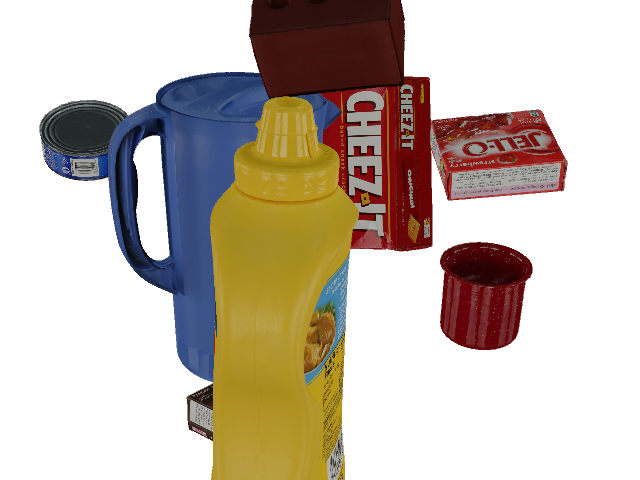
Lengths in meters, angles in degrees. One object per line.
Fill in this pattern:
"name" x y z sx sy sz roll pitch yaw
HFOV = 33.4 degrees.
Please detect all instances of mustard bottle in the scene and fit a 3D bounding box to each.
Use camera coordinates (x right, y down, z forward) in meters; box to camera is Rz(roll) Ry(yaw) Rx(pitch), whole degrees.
"mustard bottle" -0.015 0.035 0.442 0.058 0.192 0.096 8 25 11

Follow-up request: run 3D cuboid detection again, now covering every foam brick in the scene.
"foam brick" 0.005 -0.116 0.583 0.078 0.053 0.051 -5 -35 13

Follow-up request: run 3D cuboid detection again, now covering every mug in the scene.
"mug" 0.164 0.053 1.104 0.093 0.081 0.117 -3 28 -10

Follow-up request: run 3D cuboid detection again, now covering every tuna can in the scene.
"tuna can" -0.222 -0.095 1.015 0.086 0.034 0.086 3 43 -3

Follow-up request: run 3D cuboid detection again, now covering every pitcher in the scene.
"pitcher" -0.075 -0.007 0.867 0.149 0.243 0.144 11 25 17

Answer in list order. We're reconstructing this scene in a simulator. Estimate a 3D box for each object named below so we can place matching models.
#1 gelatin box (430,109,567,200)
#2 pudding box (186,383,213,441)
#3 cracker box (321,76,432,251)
"gelatin box" 0.132 -0.065 0.798 0.089 0.030 0.073 -6 38 -2
"pudding box" -0.053 0.154 0.982 0.090 0.039 0.113 18 27 34
"cracker box" 0.003 -0.075 1.056 0.214 0.164 0.071 3 8 38
